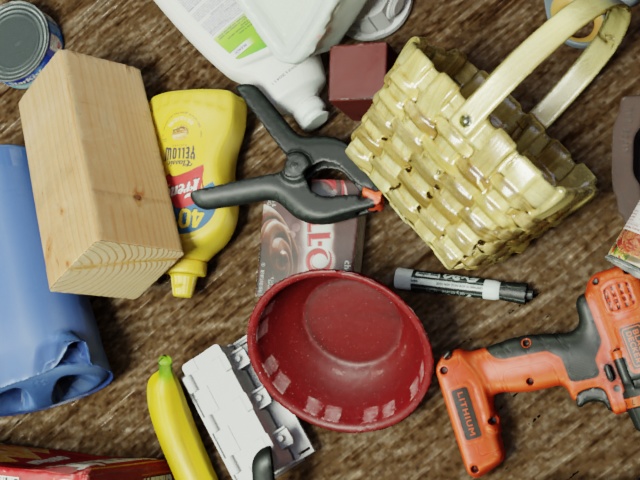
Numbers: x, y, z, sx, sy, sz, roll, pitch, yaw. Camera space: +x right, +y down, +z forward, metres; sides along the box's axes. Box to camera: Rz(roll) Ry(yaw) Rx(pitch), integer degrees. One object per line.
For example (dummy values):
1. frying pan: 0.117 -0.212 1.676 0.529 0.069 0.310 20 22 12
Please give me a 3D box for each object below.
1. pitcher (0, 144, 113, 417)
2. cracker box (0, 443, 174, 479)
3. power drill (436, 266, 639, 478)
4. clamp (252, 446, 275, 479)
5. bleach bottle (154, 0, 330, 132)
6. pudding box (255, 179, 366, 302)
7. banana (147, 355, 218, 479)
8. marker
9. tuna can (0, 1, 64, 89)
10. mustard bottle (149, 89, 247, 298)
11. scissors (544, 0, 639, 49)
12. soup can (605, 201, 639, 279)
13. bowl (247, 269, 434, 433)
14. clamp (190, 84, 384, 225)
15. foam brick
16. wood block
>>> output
1. pitcher: -0.294 0.042 1.014 0.149 0.145 0.243 -18 72 2
2. cracker box: -0.260 0.221 0.945 0.214 0.164 0.072 1 83 18
3. power drill: 0.202 0.132 0.868 0.188 0.057 0.184 -20 78 12
4. clamp: -0.018 0.295 0.908 0.164 0.036 0.210 24 100 -5
5. bleach bottle: -0.080 -0.200 1.011 0.102 0.068 0.251 -39 74 9
6. pudding box: -0.006 0.001 0.964 0.090 0.039 0.113 2 82 17
7. banana: -0.116 0.199 0.953 0.037 0.070 0.198 -22 90 -12
8. marker: 0.125 0.040 0.926 0.121 0.020 0.020 6 83 19
9. tuna can: -0.308 -0.200 1.099 0.086 0.033 0.086 -3 80 17
10. mustard bottle: -0.121 -0.042 0.999 0.096 0.058 0.191 0 81 24
11. scissors: 0.187 -0.234 0.953 0.202 0.016 0.096 21 88 20
12. soup can: 0.271 -0.014 0.806 0.069 0.068 0.102 30 93 20
13. bowl: 0.021 0.084 0.911 0.162 0.055 0.162 7 119 13
14. clamp: -0.022 -0.071 0.942 0.171 0.039 0.120 12 87 10
15. foam brick: 0.043 -0.140 0.952 0.053 0.078 0.051 0 83 18
16. wood block: -0.204 -0.060 0.977 0.090 0.090 0.206 -40 55 37
